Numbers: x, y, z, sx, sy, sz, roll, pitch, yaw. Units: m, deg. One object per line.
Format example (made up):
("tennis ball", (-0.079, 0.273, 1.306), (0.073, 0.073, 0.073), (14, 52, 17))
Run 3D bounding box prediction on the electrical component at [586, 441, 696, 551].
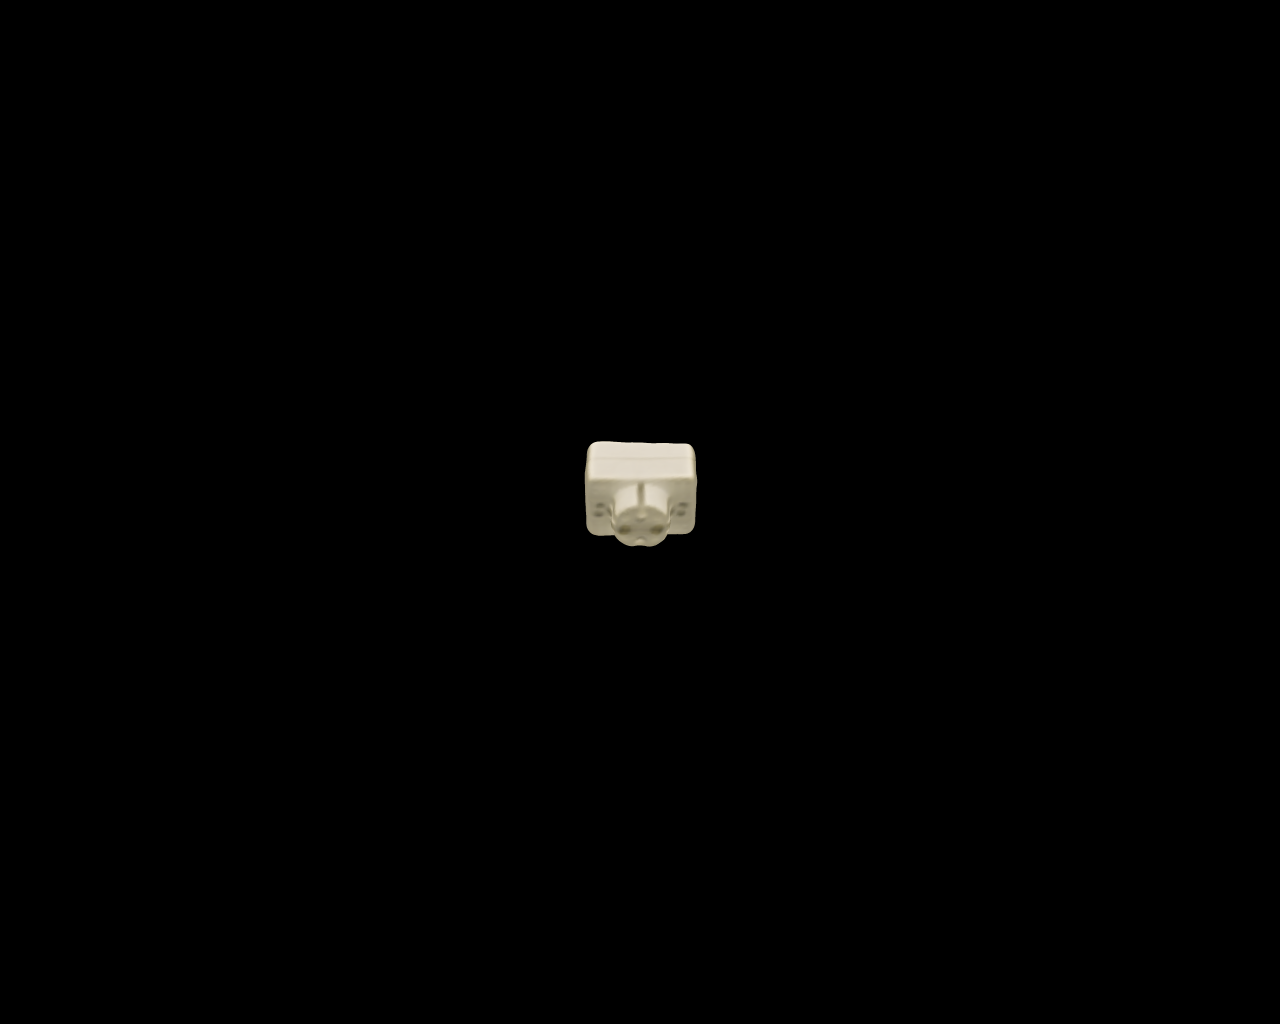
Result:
("electrical component", (0.001, -0.003, 0.650), (0.066, 0.047, 0.077), (0, 39, 0))
